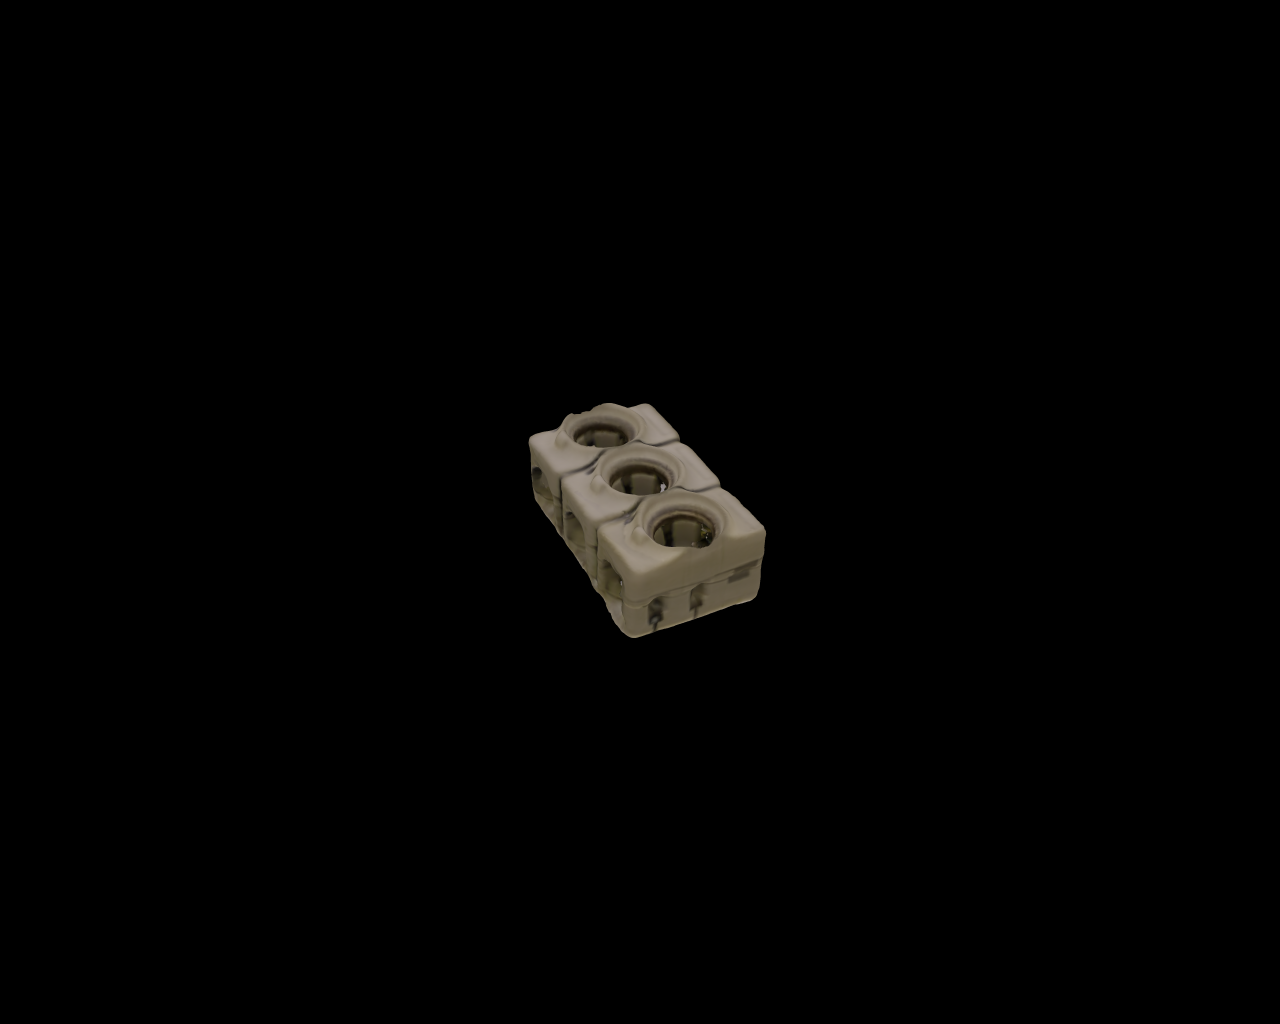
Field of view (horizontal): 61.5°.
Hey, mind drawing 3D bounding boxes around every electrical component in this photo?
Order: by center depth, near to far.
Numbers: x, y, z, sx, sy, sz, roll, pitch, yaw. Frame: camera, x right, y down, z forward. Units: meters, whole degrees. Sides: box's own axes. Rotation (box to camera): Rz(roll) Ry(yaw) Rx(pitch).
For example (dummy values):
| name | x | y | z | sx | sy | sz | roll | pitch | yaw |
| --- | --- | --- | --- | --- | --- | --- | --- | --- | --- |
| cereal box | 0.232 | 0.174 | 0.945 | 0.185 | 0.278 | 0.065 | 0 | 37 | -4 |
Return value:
| name | x | y | z | sx | sy | sz | roll | pitch | yaw |
| --- | --- | --- | --- | --- | --- | --- | --- | --- | --- |
| electrical component | 0.001 | -0.003 | 0.650 | 0.090 | 0.061 | 0.150 | -17 | 41 | -21 |
